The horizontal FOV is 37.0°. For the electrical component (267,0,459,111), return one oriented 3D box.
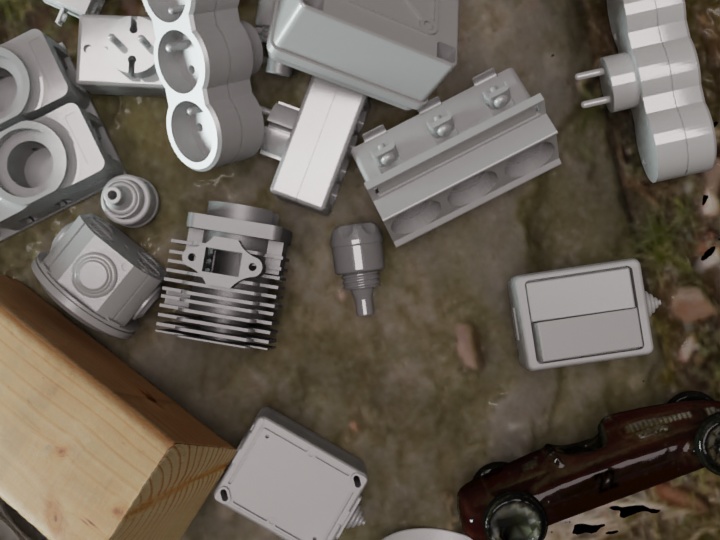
[{"bbox_3d":[0.004,-0.170,0.676,0.109,0.056,0.108,17,57,-21],"label":"electrical component"}]

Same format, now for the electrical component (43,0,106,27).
[{"bbox_3d":[-0.201,-0.201,0.731,0.055,0.048,0.066,23,90,-4],"label":"electrical component"}]

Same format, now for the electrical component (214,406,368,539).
[{"bbox_3d":[-0.039,0.140,0.705,0.096,0.061,0.061,30,90,-2],"label":"electrical component"}]

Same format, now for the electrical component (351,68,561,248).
[{"bbox_3d":[0.061,-0.075,0.701,0.121,0.078,0.063,-27,65,2],"label":"electrical component"}]

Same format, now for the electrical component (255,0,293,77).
[{"bbox_3d":[-0.050,-0.162,0.722,0.048,0.048,0.062,11,98,4],"label":"electrical component"}]

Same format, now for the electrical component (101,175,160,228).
[{"bbox_3d":[-0.156,-0.047,0.715,0.035,0.061,0.035,0,88,3],"label":"electrical component"}]

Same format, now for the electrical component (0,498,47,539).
[{"bbox_3d":[-0.276,0.151,0.693,0.060,0.105,0.186,-44,86,1],"label":"electrical component"}]

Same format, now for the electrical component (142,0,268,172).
[{"bbox_3d":[-0.087,-0.138,0.684,0.052,0.074,0.138,5,111,42],"label":"electrical component"}]

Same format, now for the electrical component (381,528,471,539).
[{"bbox_3d":[0.052,0.210,0.679,0.099,0.099,0.064,8,95,4],"label":"electrical component"}]

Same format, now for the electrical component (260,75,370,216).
[{"bbox_3d":[-0.043,-0.089,0.717,0.076,0.047,0.083,20,89,4],"label":"electrical component"}]

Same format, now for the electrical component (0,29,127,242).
[{"bbox_3d":[-0.269,-0.071,0.723,0.186,0.060,0.105,-27,87,2],"label":"electrical component"}]

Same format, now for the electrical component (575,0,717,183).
[{"bbox_3d":[0.179,-0.125,0.703,0.074,0.052,0.138,-12,88,3],"label":"electrical component"}]

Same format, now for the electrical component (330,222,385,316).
[{"bbox_3d":[0.000,0.000,0.718,0.035,0.035,0.061,-7,90,3],"label":"electrical component"}]

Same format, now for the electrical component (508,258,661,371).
[{"bbox_3d":[0.148,0.028,0.695,0.096,0.061,0.061,-9,88,3],"label":"electrical component"}]

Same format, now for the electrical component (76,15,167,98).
[{"bbox_3d":[-0.146,-0.144,0.709,0.083,0.075,0.047,3,88,1],"label":"electrical component"}]

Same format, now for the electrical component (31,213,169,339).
[{"bbox_3d":[-0.169,0.004,0.703,0.080,0.080,0.051,40,94,4],"label":"electrical component"}]
